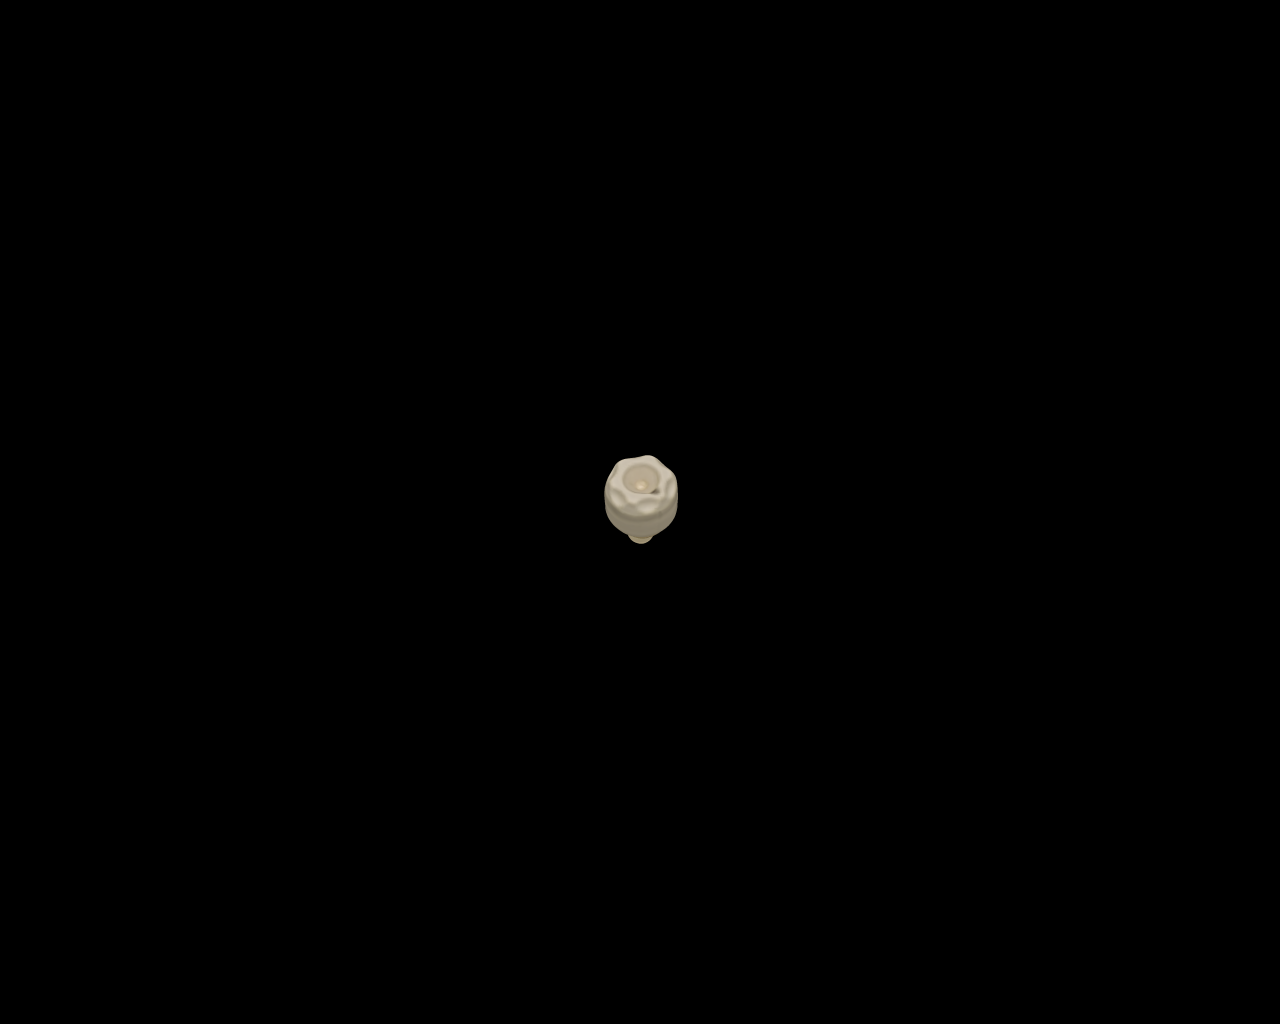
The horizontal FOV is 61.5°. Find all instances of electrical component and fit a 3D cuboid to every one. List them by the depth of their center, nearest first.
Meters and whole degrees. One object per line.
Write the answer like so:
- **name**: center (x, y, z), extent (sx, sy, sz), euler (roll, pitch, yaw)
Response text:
- **electrical component**: center (0.001, -0.003, 0.650), extent (0.043, 0.043, 0.062), euler (0, -36, 0)
